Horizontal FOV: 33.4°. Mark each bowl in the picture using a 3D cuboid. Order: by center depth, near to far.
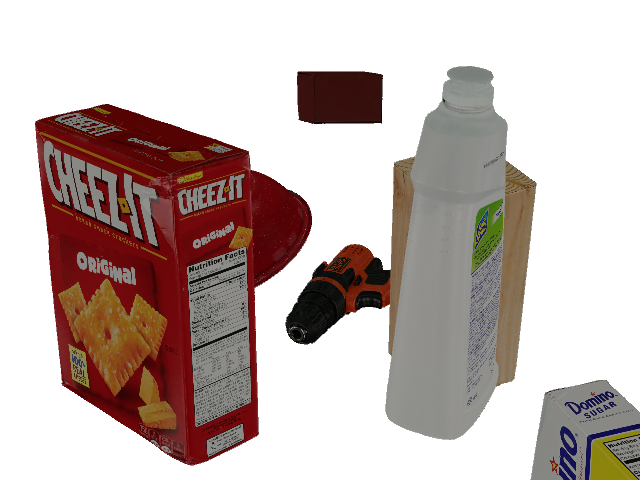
[{"bbox_3d":[-0.092,-0.017,0.952,0.162,0.055,0.162,-16,36,11],"label":"bowl"}]

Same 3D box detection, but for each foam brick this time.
[{"bbox_3d":[0.020,-0.148,1.105,0.078,0.051,0.053,-3,13,-19],"label":"foam brick"}]

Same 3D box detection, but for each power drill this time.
[{"bbox_3d":[0.073,0.065,1.140,0.188,0.057,0.184,9,30,21],"label":"power drill"}]

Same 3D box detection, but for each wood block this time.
[{"bbox_3d":[0.121,0.030,0.944,0.090,0.206,0.091,-15,35,-21],"label":"wood block"}]

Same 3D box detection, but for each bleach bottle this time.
[{"bbox_3d":[0.090,0.005,0.709,0.068,0.251,0.102,14,32,21],"label":"bleach bottle"}]

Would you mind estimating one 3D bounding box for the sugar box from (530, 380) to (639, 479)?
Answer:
[{"bbox_3d":[0.162,0.153,0.506,0.048,0.093,0.176,-9,28,-22],"label":"sugar box"}]

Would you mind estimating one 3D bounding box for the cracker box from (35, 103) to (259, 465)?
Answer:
[{"bbox_3d":[-0.123,0.028,0.745,0.071,0.214,0.164,-21,30,-40],"label":"cracker box"}]
